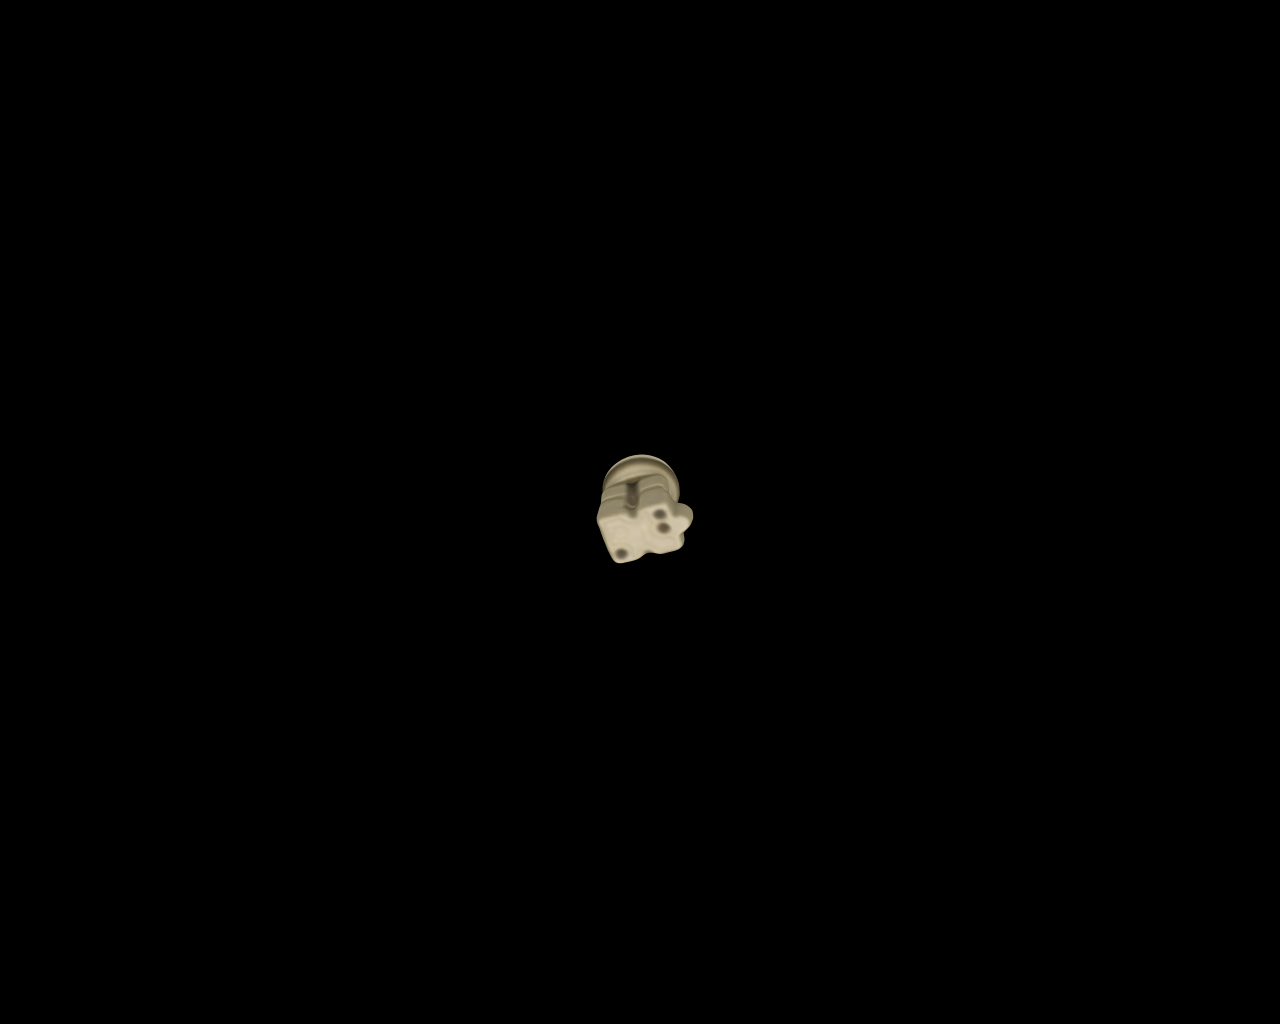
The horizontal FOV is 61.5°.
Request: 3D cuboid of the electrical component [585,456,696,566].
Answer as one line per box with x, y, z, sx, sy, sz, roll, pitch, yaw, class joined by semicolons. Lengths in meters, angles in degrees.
0.001;-0.003;0.650;0.066;0.048;0.055;-14;33;9;electrical component
